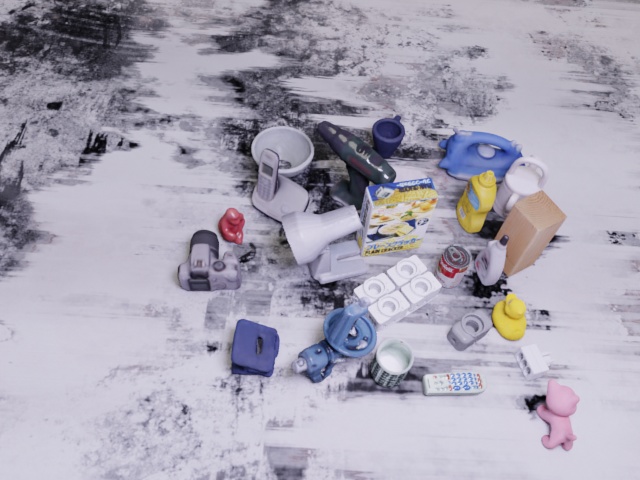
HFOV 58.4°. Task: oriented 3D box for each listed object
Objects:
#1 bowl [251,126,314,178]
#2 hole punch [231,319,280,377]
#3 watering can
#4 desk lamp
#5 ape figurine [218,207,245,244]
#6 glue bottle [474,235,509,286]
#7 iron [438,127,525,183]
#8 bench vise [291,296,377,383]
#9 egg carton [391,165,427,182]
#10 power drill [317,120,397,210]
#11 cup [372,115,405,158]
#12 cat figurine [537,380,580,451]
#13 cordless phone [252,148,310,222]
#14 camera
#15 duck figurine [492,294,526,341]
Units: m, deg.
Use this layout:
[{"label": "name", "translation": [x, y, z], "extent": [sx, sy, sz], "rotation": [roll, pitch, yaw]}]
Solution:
[{"label": "bowl", "translation": [-0.102, -0.224, 1.548], "extent": [0.167, 0.075, 0.167], "rotation": [2, 57, -3]}, {"label": "hole punch", "translation": [-0.139, 0.232, 1.237], "extent": [0.101, 0.091, 0.108], "rotation": [5, 57, -1]}, {"label": "watering can", "translation": [0.524, -0.150, 1.482], "extent": [0.101, 0.194, 0.173], "rotation": [11, 57, 3]}, {"label": "desk lamp", "translation": [0.012, 0.005, 1.325], "extent": [0.203, 0.213, 0.117], "rotation": [-12, 59, -12]}, {"label": "ape figurine", "translation": [-0.215, -0.044, 1.410], "extent": [0.076, 0.092, 0.078], "rotation": [33, 60, 16]}, {"label": "glue bottle", "translation": [0.415, 0.037, 1.362], "extent": [0.037, 0.173, 0.078], "rotation": [-11, 58, -11]}, {"label": "iron", "translation": [0.461, -0.242, 1.568], "extent": [0.258, 0.141, 0.118], "rotation": [8, 57, 0]}, {"label": "bench vise", "translation": [0.043, 0.210, 1.189], "extent": [0.121, 0.220, 0.208], "rotation": [34, 60, 17]}, {"label": "egg carton", "translation": [0.215, -0.141, 1.524], "extent": [0.150, 0.069, 0.107], "rotation": [7, 57, 0]}, {"label": "power drill", "translation": [0.081, -0.178, 1.453], "extent": [0.229, 0.208, 0.076], "rotation": [32, 60, 15]}, {"label": "cup", "translation": [0.191, -0.287, 1.602], "extent": [0.091, 0.095, 0.118], "rotation": [26, 59, 12]}, {"label": "cat figurine", "translation": [0.504, 0.361, 1.191], "extent": [0.067, 0.118, 0.127], "rotation": [1, 57, -4]}, {"label": "cordless phone", "translation": [-0.096, -0.135, 1.424], "extent": [0.147, 0.185, 0.094], "rotation": [27, 59, 13]}, {"label": "camera", "translation": [-0.257, 0.041, 1.346], "extent": [0.143, 0.101, 0.136], "rotation": [-1, 57, -5]}, {"label": "duck figurine", "translation": [0.449, 0.174, 1.328], "extent": [0.077, 0.086, 0.104], "rotation": [-2, 57, -6]}]
